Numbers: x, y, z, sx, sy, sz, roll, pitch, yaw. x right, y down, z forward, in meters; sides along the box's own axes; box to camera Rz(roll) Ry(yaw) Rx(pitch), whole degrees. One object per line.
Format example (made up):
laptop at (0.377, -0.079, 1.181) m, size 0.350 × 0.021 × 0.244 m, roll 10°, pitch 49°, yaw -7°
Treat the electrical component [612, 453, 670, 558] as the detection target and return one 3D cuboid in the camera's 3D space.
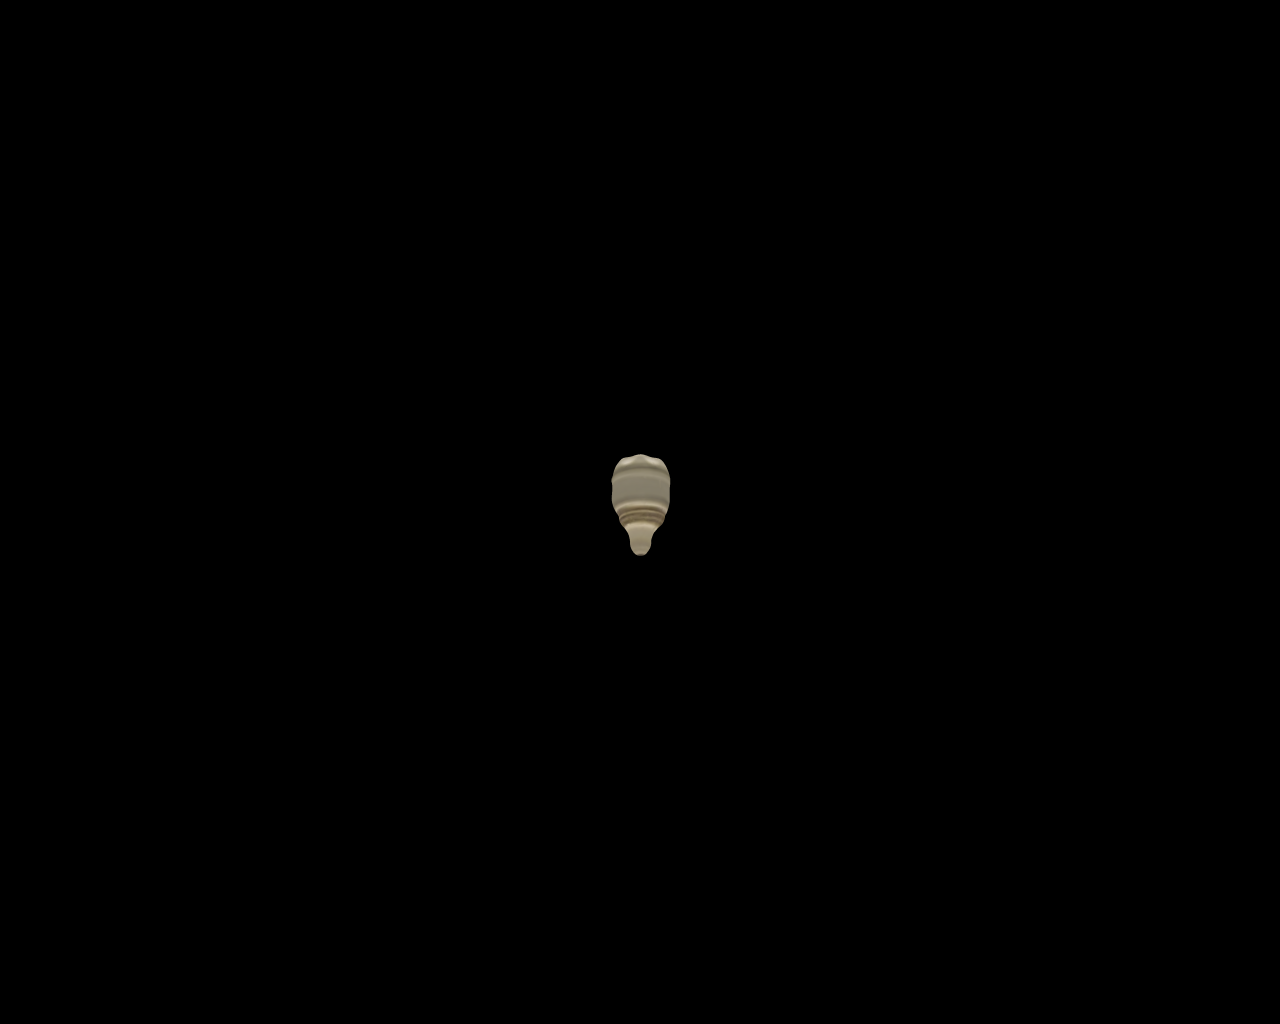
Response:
electrical component at (0.001, -0.003, 0.650) m, size 0.035 × 0.061 × 0.035 m, roll 0°, pitch -20°, yaw 0°
